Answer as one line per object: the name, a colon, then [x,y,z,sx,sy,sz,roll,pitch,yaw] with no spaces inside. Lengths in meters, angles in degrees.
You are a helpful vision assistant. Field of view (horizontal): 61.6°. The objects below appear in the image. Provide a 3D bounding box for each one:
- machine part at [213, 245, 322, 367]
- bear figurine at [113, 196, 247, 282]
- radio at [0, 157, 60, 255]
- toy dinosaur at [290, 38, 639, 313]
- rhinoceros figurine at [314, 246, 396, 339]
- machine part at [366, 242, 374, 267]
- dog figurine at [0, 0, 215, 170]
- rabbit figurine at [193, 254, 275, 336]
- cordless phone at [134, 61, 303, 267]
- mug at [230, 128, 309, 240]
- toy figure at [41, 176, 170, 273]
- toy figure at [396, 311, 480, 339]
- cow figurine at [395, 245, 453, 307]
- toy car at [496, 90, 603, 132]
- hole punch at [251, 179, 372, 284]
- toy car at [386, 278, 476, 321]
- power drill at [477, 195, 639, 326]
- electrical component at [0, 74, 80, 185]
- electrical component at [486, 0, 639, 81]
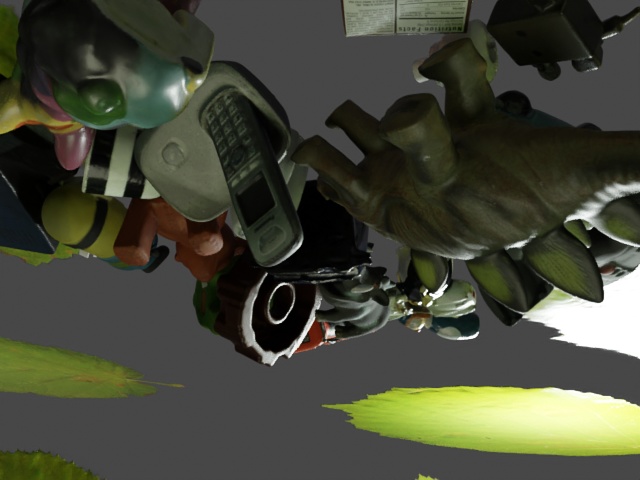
machine part: [-0.066,0.080,0.735,0.056,0.179,0.179,14,160,34]
bear figurine: [-0.157,0.004,0.659,0.120,0.132,0.195,-7,145,1]
radio: [-0.392,-0.069,0.626,0.131,0.073,0.229,9,151,-3]
toy dinosaur: [0.121,-0.040,0.397,0.198,0.105,0.472,47,162,-21]
rhinoceros figurine: [0.049,0.076,0.729,0.112,0.073,0.190,-4,148,16]
machine part: [0.044,0.034,0.771,0.084,0.039,0.138,-9,148,16]
dog figurine: [-0.179,-0.114,0.396,0.108,0.192,0.219,21,134,-38]
rabbit figurine: [-0.104,0.099,0.845,0.170,0.121,0.159,2,160,-26]
cordless phone: [-0.079,-0.043,0.460,0.146,0.184,0.088,-36,150,29]
mug: [-0.048,-0.056,0.543,0.081,0.107,0.109,18,152,-25]
toy figure: [-0.271,-0.010,0.693,0.082,0.089,0.180,-11,146,15]
toy figure: [0.190,0.131,0.906,0.154,0.058,0.064,11,113,-6]
cow figurine: [0.138,0.052,0.720,0.068,0.098,0.167,0,156,2]
toy car: [0.192,-0.059,0.497,0.161,0.103,0.109,19,149,-27]
hole punch: [-0.001,-0.002,0.637,0.142,0.116,0.092,-2,159,16]
toy car: [0.139,0.093,0.840,0.202,0.056,0.073,-9,149,26]
power drill: [0.285,0.028,0.603,0.207,0.086,0.231,-11,150,-17]
electrical component: [-0.285,-0.114,0.515,0.048,0.075,0.119,-13,151,31]
electrical component: [0.170,-0.157,0.381,0.102,0.045,0.078,27,174,-30]
